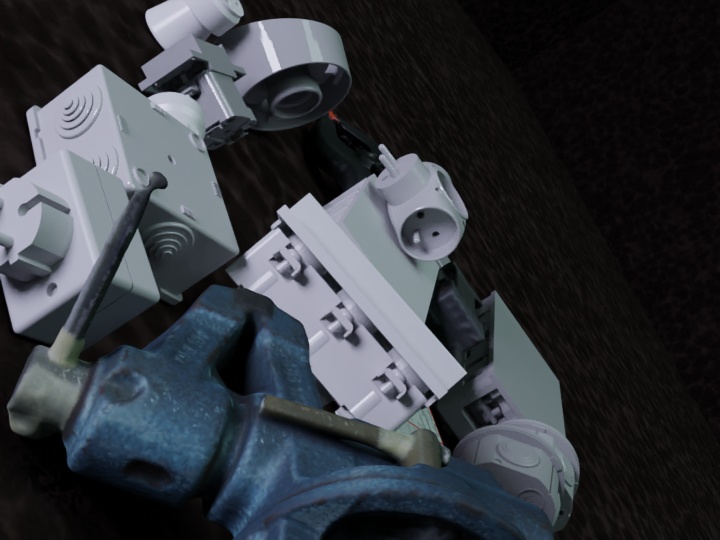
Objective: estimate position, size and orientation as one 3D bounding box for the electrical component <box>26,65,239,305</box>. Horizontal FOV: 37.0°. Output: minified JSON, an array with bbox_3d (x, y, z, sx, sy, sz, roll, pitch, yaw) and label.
[{"bbox_3d":[-0.111,-0.042,0.533,0.100,0.048,0.099,35,27,-52],"label":"electrical component"}]

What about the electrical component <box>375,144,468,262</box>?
[{"bbox_3d":[0.038,-0.056,0.766,0.079,0.044,0.077,51,18,-23],"label":"electrical component"}]

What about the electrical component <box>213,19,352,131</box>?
[{"bbox_3d":[-0.058,-0.150,0.807,0.099,0.099,0.064,23,44,-63],"label":"electrical component"}]

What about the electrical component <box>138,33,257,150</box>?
[{"bbox_3d":[-0.102,-0.114,0.703,0.063,0.042,0.081,61,17,8],"label":"electrical component"}]

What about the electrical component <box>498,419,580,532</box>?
[{"bbox_3d":[0.117,0.153,0.776,0.080,0.080,0.051,55,22,-9],"label":"electrical component"}]

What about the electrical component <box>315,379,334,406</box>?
[{"bbox_3d":[-0.035,0.034,0.619,0.081,0.043,0.043,54,17,-11],"label":"electrical component"}]

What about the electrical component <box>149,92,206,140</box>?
[{"bbox_3d":[-0.108,-0.072,0.614,0.040,0.040,0.046,42,28,-41],"label":"electrical component"}]

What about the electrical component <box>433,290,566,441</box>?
[{"bbox_3d":[0.115,0.104,0.891,0.105,0.060,0.186,54,16,-11],"label":"electrical component"}]

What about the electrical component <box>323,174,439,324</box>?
[{"bbox_3d":[0.000,0.000,0.750,0.089,0.062,0.150,55,17,-9],"label":"electrical component"}]

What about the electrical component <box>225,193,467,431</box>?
[{"bbox_3d":[-0.010,0.029,0.561,0.121,0.063,0.078,49,-7,6],"label":"electrical component"}]

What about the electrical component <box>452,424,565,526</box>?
[{"bbox_3d":[0.096,0.149,0.722,0.080,0.080,0.051,55,22,-9],"label":"electrical component"}]

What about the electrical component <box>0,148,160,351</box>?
[{"bbox_3d":[-0.128,-0.013,0.429,0.077,0.047,0.065,32,30,-58],"label":"electrical component"}]

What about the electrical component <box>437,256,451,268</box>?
[{"bbox_3d":[0.056,0.017,0.905,0.065,0.047,0.076,56,16,-4],"label":"electrical component"}]

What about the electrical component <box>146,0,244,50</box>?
[{"bbox_3d":[-0.116,-0.180,0.760,0.045,0.055,0.045,50,18,-23],"label":"electrical component"}]
